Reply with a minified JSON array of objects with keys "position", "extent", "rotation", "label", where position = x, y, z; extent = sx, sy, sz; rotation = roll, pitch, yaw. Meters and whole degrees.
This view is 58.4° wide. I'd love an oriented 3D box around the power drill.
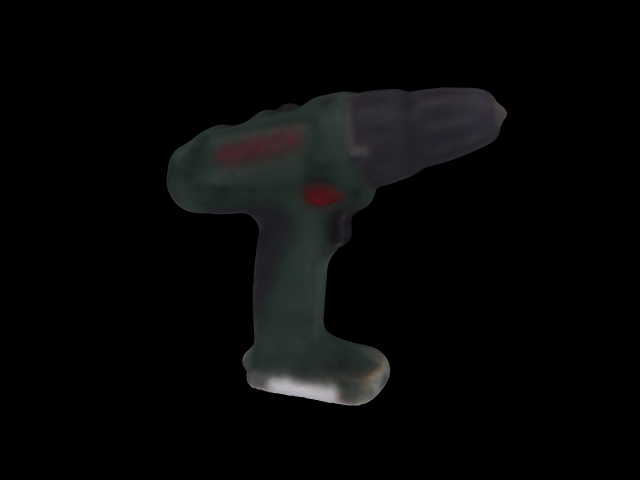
[{"position":[0.004,0.001,0.400],"extent":[0.229,0.208,0.076],"rotation":[5,15,18],"label":"power drill"}]
